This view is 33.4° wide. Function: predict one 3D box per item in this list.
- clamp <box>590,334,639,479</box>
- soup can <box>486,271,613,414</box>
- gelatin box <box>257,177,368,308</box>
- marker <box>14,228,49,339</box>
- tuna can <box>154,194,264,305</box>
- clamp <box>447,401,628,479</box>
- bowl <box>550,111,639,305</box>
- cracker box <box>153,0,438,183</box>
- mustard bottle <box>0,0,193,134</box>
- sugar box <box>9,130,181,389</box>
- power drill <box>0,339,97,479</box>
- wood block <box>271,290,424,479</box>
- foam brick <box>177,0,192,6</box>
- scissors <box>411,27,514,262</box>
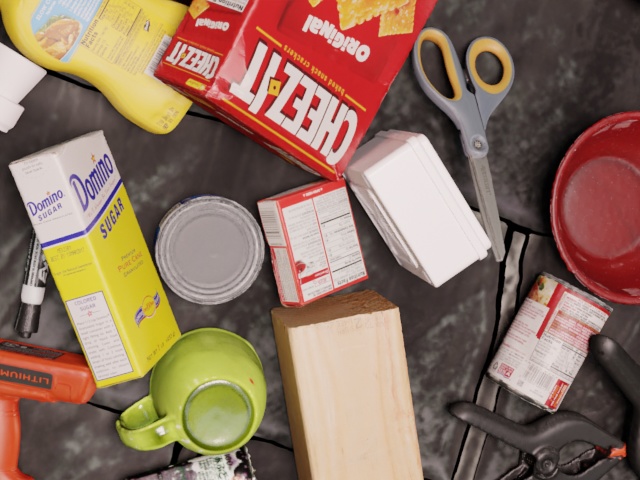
[{"bbox_3d":[0.294,0.143,0.927,0.164,0.036,0.210,-15,109,-33],"label":"clamp"},{"bbox_3d":[0.193,0.087,0.902,0.068,0.068,0.102,28,90,-14],"label":"soup can"},{"bbox_3d":[-0.006,0.001,0.854,0.073,0.030,0.089,-21,103,-37],"label":"gelatin box"},{"bbox_3d":[-0.218,0.017,0.828,0.020,0.020,0.121,10,94,-13],"label":"marker"},{"bbox_3d":[-0.089,0.007,0.848,0.086,0.034,0.086,-1,97,-12],"label":"tuna can"},{"bbox_3d":[0.184,0.200,0.930,0.171,0.039,0.120,5,105,-14],"label":"clamp"},{"bbox_3d":[0.257,-0.027,0.905,0.162,0.055,0.162,-1,93,-15],"label":"bowl"},{"bbox_3d":[0.000,-0.172,0.790,0.164,0.072,0.214,29,89,-48],"label":"cracker box"},{"bbox_3d":[-0.172,-0.163,0.780,0.191,0.058,0.096,31,84,-25],"label":"mustard bottle"},{"bbox_3d":[-0.164,0.011,0.799,0.048,0.093,0.176,-14,102,14],"label":"sugar box"},{"bbox_3d":[-0.218,0.178,0.813,0.184,0.057,0.188,12,92,0],"label":"power drill"},{"bbox_3d":[0.025,0.153,0.862,0.090,0.091,0.206,-10,99,-10],"label":"wood block"},{"bbox_3d":[-0.097,-0.208,0.798,0.053,0.078,0.051,30,91,-14],"label":"foam brick"},{"bbox_3d":[0.138,-0.086,0.858,0.096,0.016,0.202,-19,76,-22],"label":"scissors"}]
